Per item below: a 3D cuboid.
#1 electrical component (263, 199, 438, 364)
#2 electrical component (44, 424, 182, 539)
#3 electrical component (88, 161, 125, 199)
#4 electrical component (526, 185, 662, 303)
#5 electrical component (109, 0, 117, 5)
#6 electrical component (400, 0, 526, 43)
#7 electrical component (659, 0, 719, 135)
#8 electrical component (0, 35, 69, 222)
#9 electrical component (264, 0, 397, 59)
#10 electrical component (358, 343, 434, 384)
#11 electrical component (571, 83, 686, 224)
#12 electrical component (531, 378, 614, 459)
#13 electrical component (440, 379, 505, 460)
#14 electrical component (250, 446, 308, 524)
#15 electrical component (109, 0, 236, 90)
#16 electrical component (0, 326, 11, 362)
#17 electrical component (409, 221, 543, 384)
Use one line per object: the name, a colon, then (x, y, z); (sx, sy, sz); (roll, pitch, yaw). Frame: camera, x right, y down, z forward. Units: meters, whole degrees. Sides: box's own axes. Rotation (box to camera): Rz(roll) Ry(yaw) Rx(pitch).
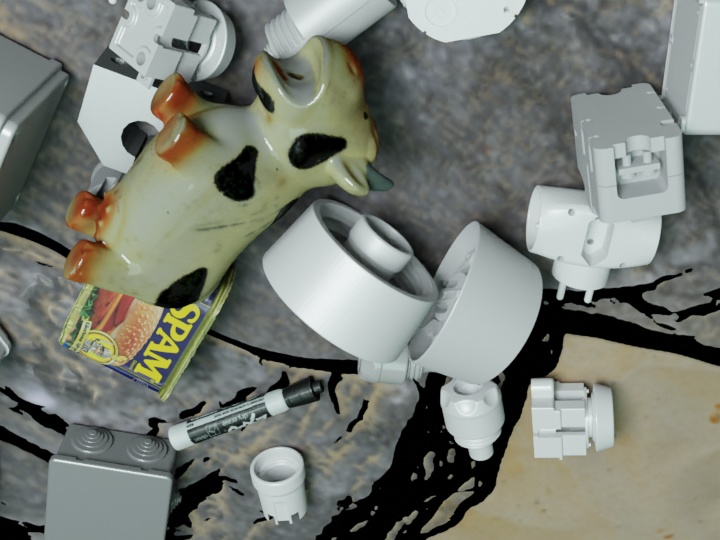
electrical component: (0.000, 0.000, 0.677); (0.108, 0.108, 0.060); (33, 109, -16)
electrical component: (-0.184, 0.166, 0.802); (0.100, 0.048, 0.099); (10, 118, -4)
electrical component: (-0.154, -0.049, 0.685); (0.040, 0.046, 0.040); (0, 119, 1)
electrical component: (0.147, -0.013, 0.700); (0.077, 0.043, 0.079); (6, 119, -2)
electrical component: (-0.144, -0.189, 0.607); (0.066, 0.047, 0.076); (-12, 117, 8)
electrical component: (0.057, -0.171, 0.611); (0.080, 0.051, 0.080); (1, 119, 1)
electrical component: (0.215, -0.132, 0.623); (0.061, 0.061, 0.096); (0, 119, 1)
electrical component: (-0.230, -0.072, 0.639); (0.056, 0.108, 0.108); (27, 116, -10)
electrical component: (-0.023, -0.148, 0.630); (0.081, 0.043, 0.043); (-34, 113, 18)
electrical component: (0.030, 0.063, 0.750); (0.061, 0.035, 0.035); (6, 119, -6)
electrical component: (0.160, -0.067, 0.643); (0.050, 0.089, 0.055); (-9, 118, 6)
electrical component: (0.151, 0.105, 0.764); (0.055, 0.048, 0.066); (-2, 119, 11)
electrical component: (0.082, 0.107, 0.768); (0.043, 0.043, 0.062); (-10, 119, 7)
electrical component: (-0.059, 0.162, 0.804); (0.040, 0.040, 0.046); (-5, 125, 4)
electrical component: (-0.106, -0.136, 0.624); (0.048, 0.055, 0.066); (39, 112, 30)
electrical component: (-0.317, 0.043, 0.733); (0.109, 0.056, 0.108); (-23, 116, 13)
electrical component: (0.069, 0.022, 0.691); (0.064, 0.099, 0.099); (28, 116, -20)
